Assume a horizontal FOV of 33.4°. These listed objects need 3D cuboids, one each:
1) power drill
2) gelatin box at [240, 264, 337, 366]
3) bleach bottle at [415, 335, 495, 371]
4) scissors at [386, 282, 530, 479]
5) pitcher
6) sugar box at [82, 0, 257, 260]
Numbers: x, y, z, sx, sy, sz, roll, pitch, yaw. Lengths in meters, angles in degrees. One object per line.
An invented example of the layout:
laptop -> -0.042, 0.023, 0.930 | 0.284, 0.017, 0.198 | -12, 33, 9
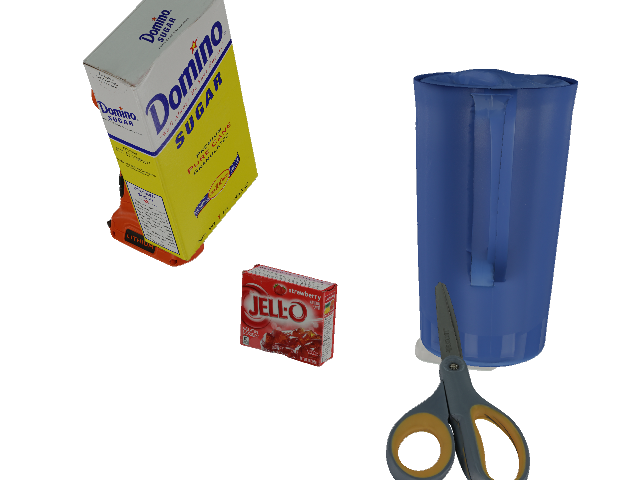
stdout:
power drill -> -0.157, -0.071, 1.102 | 0.185, 0.188, 0.057 | 24, 35, 29
gelatin box -> -0.031, 0.067, 0.971 | 0.089, 0.073, 0.030 | 13, 20, 27
bleach bottle -> 0.169, 0.017, 1.205 | 0.103, 0.251, 0.068 | 8, 16, 15
scissors -> 0.073, 0.096, 0.709 | 0.096, 0.016, 0.202 | -10, 37, -12
pitcher -> 0.140, -0.019, 0.893 | 0.149, 0.243, 0.145 | -10, 17, -35
sugar box -> -0.091, -0.075, 0.698 | 0.048, 0.093, 0.176 | 25, -30, 19
